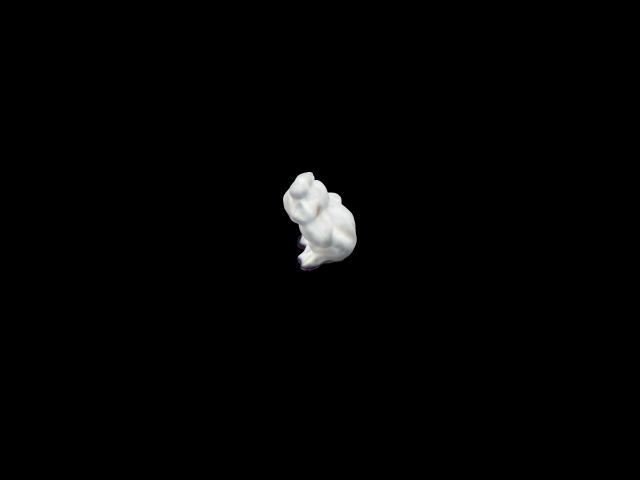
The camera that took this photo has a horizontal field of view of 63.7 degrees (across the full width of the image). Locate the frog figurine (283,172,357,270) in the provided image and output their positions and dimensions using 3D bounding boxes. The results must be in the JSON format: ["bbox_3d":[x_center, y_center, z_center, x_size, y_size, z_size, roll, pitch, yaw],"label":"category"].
[{"bbox_3d":[0.003,-0.043,0.850,0.123,0.156,0.140,9,33,14],"label":"frog figurine"}]
